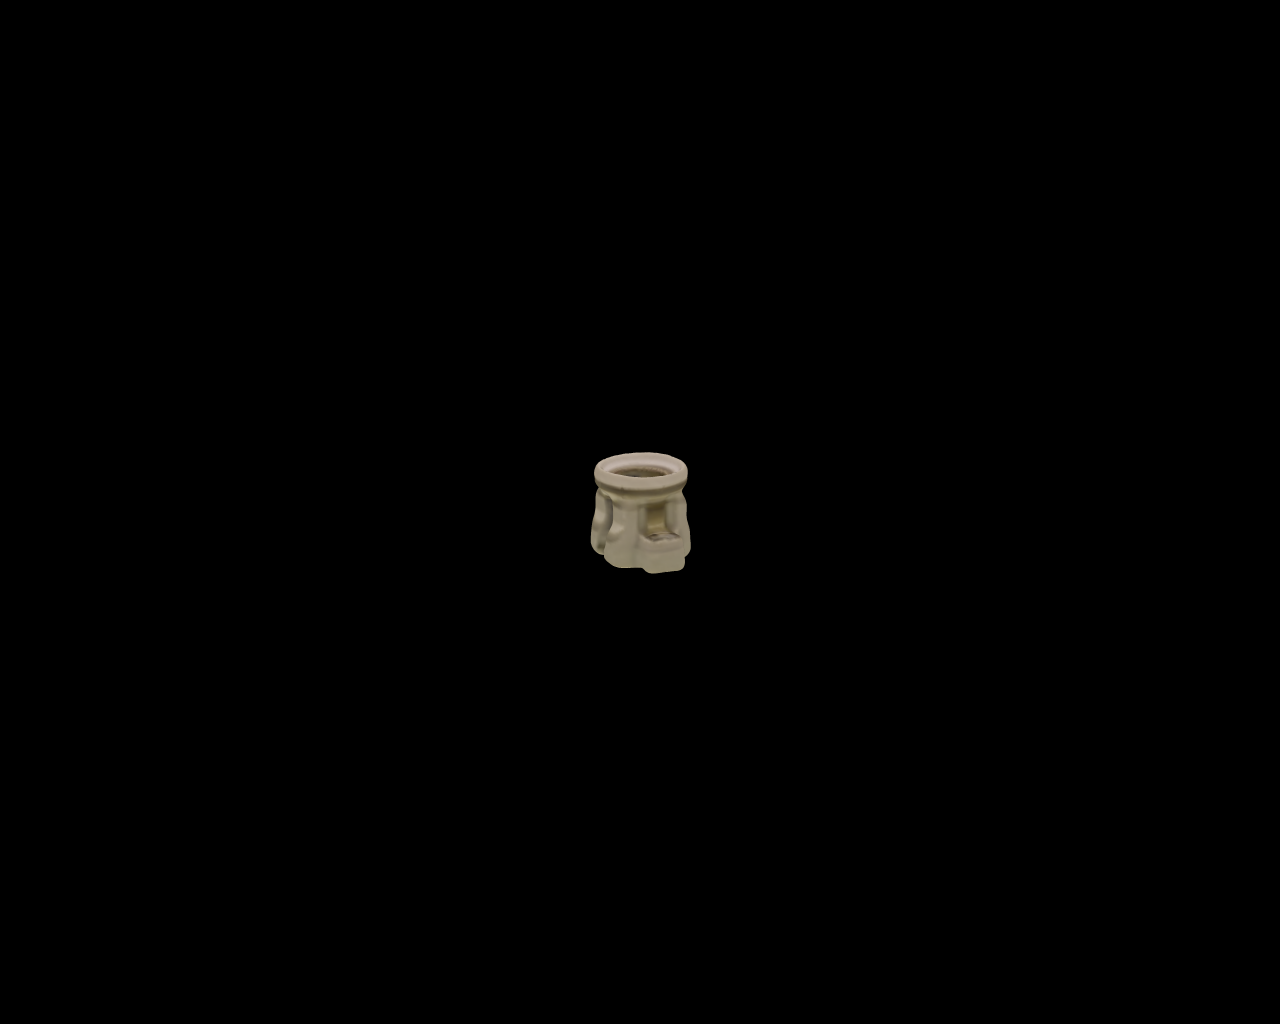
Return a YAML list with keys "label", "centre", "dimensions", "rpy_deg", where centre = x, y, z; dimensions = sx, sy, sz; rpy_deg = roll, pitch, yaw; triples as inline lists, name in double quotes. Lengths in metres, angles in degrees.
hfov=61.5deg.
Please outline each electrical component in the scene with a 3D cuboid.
- label: "electrical component"
  centre: [0.001, -0.003, 0.650]
  dimensions: [0.058, 0.056, 0.078]
  rpy_deg: [-8, 20, -22]
